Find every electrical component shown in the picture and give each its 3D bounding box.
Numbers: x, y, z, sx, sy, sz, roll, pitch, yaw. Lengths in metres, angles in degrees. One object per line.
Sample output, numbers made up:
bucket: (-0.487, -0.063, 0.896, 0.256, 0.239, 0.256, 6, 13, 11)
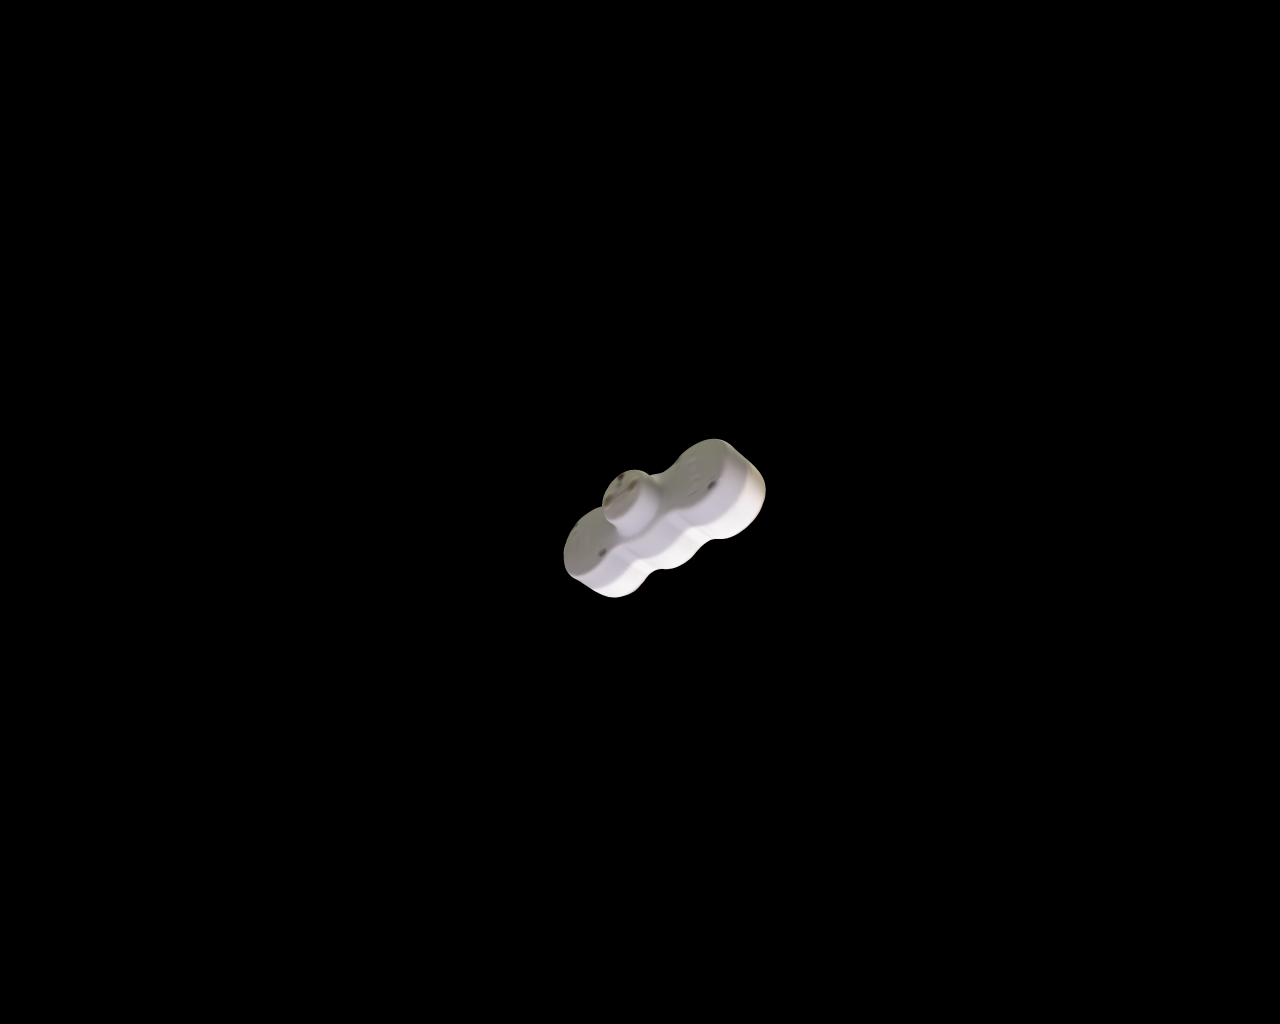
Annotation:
electrical component: (0.001, -0.003, 0.650, 0.138, 0.052, 0.073, -31, -50, 30)
